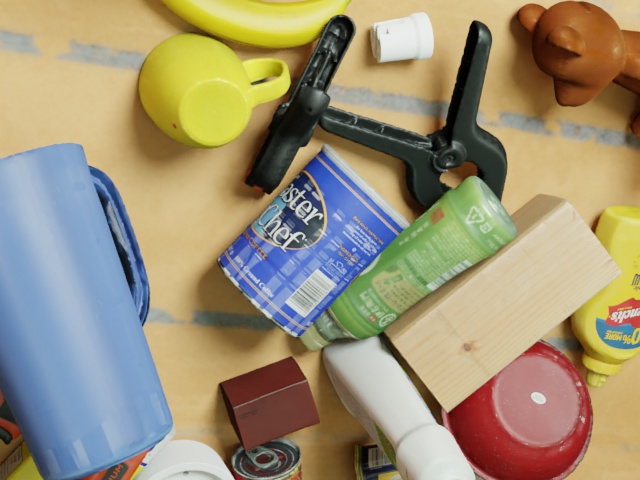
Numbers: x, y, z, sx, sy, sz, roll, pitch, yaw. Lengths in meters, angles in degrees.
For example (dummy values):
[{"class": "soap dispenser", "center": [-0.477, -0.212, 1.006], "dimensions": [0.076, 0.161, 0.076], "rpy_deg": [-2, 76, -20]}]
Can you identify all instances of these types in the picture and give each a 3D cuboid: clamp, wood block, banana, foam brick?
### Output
[{"class": "clamp", "center": [-0.022, -0.094, 0.877], "dimensions": [0.039, 0.120, 0.172], "rpy_deg": [28, 125, -2]}, {"class": "clamp", "center": [0.118, -0.090, 0.957], "dimensions": [0.165, 0.036, 0.209], "rpy_deg": [-32, 127, 18]}, {"class": "wood block", "center": [0.166, 0.056, 1.009], "dimensions": [0.206, 0.090, 0.091], "rpy_deg": [-38, 99, -1]}, {"class": "banana", "center": [-0.063, -0.195, 0.871], "dimensions": [0.197, 0.037, 0.069], "rpy_deg": [4, 98, -21]}, {"class": "foam brick", "center": [-0.048, 0.154, 1.013], "dimensions": [0.078, 0.051, 0.053], "rpy_deg": [-18, 115, -11]}]

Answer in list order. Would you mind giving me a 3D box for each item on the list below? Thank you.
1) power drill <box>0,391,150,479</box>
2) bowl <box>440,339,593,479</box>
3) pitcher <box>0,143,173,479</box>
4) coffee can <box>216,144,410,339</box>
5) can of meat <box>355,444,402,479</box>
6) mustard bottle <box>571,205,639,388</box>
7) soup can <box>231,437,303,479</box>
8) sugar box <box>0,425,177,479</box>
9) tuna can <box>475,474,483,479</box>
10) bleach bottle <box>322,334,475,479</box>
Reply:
[{"class": "power drill", "center": [-0.253, 0.170, 0.897], "dimensions": [0.187, 0.057, 0.184], "rpy_deg": [36, 89, -19]}, {"class": "bowl", "center": [0.203, 0.162, 1.048], "dimensions": [0.162, 0.055, 0.162], "rpy_deg": [4, 70, -10]}, {"class": "pitcher", "center": [-0.198, 0.054, 0.829], "dimensions": [0.149, 0.145, 0.243], "rpy_deg": [-22, 90, -11]}, {"class": "coffee can", "center": [-0.006, 0.001, 0.934], "dimensions": [0.140, 0.103, 0.102], "rpy_deg": [-46, 118, 4]}, {"class": "can of meat", "center": [0.088, 0.249, 1.080], "dimensions": [0.084, 0.057, 0.102], "rpy_deg": [-13, 117, 10]}, {"class": "mustard bottle", "center": [0.308, 0.063, 1.092], "dimensions": [0.096, 0.058, 0.192], "rpy_deg": [4, 111, -25]}, {"class": "soup can", "center": [-0.047, 0.253, 1.045], "dimensions": [0.068, 0.068, 0.102], "rpy_deg": [-12, 116, -14]}, {"class": "sugar box", "center": [-0.225, 0.206, 0.977], "dimensions": [0.176, 0.048, 0.093], "rpy_deg": [-46, 116, 5]}, {"class": "tuna can", "center": [0.175, 0.221, 1.097], "dimensions": [0.086, 0.086, 0.034], "rpy_deg": [-4, 115, -18]}, {"class": "bleach bottle", "center": [0.078, 0.171, 0.949], "dimensions": [0.068, 0.251, 0.102], "rpy_deg": [-30, 118, -5]}]
